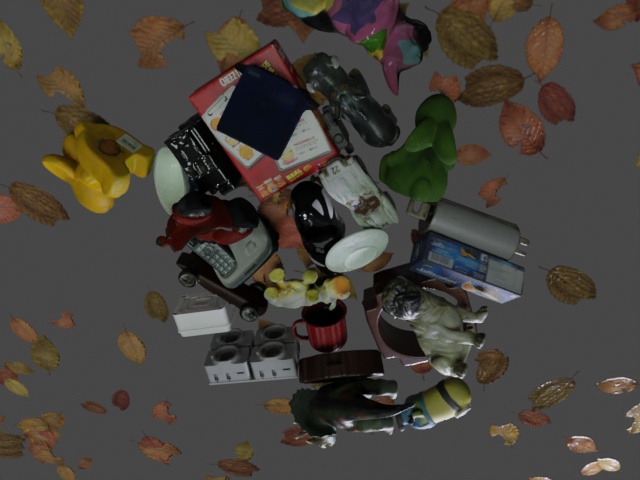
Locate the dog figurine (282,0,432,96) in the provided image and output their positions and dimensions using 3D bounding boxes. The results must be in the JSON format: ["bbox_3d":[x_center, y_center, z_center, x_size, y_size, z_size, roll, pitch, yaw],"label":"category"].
[{"bbox_3d":[0.058,-0.318,0.802,0.192,0.108,0.219,-18,121,12],"label":"dog figurine"}]

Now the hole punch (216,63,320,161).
[{"bbox_3d":[-0.085,-0.192,0.812,0.142,0.092,0.115,26,112,-7],"label":"hole punch"}]

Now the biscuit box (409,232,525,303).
[{"bbox_3d":[0.265,0.052,0.970,0.203,0.059,0.063,20,156,-10],"label":"biscuit box"}]

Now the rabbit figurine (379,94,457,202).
[{"bbox_3d":[0.168,-0.156,0.879,0.121,0.159,0.170,15,105,5],"label":"rabbit figurine"}]

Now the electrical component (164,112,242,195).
[{"bbox_3d":[-0.187,-0.143,0.911,0.058,0.115,0.134,-24,116,21],"label":"electrical component"}]

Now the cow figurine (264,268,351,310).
[{"bbox_3d":[-0.022,0.106,1.071,0.167,0.068,0.098,3,154,4],"label":"cow figurine"}]

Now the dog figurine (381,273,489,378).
[{"bbox_3d":[0.191,0.161,0.993,0.191,0.121,0.172,22,117,7],"label":"dog figurine"}]

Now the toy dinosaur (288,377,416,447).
[{"bbox_3d":[0.044,0.343,1.107,0.192,0.131,0.404,-2,156,-12],"label":"toy dinosaur"}]

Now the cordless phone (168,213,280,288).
[{"bbox_3d":[-0.180,-0.012,1.009,0.184,0.089,0.146,41,115,-14],"label":"cordless phone"}]

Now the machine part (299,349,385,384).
[{"bbox_3d":[0.044,0.262,1.117,0.179,0.056,0.179,-6,164,-2],"label":"machine part"}]

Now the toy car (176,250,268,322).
[{"bbox_3d":[-0.194,0.091,1.063,0.202,0.089,0.053,30,122,-14],"label":"toy car"}]

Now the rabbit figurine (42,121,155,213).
[{"bbox_3d":[-0.397,-0.115,0.944,0.162,0.122,0.173,28,137,-10],"label":"rabbit figurine"}]

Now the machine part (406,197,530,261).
[{"bbox_3d":[0.271,-0.019,0.980,0.243,0.079,0.079,18,120,-9],"label":"machine part"}]

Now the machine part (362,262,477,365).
[{"bbox_3d":[0.198,0.143,1.076,0.201,0.087,0.201,-17,117,12],"label":"machine part"}]

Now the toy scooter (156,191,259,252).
[{"bbox_3d":[-0.197,-0.023,0.905,0.135,0.183,0.075,-35,68,23],"label":"toy scooter"}]

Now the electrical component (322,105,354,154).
[{"bbox_3d":[0.031,-0.180,0.906,0.021,0.063,0.094,-25,117,16],"label":"electrical component"}]

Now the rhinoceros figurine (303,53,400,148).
[{"bbox_3d":[0.049,-0.218,0.857,0.073,0.112,0.190,-36,120,24],"label":"rhinoceros figurine"}]

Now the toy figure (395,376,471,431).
[{"bbox_3d":[0.254,0.371,1.211,0.180,0.082,0.089,-23,119,18],"label":"toy figure"}]

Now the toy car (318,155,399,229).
[{"bbox_3d":[0.072,-0.078,0.941,0.073,0.056,0.201,-26,140,20],"label":"toy car"}]

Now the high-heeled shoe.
[{"bbox_3d":[-0.002,-0.003,0.962,0.086,0.145,0.248,-7,123,9],"label":"high-heeled shoe"}]
